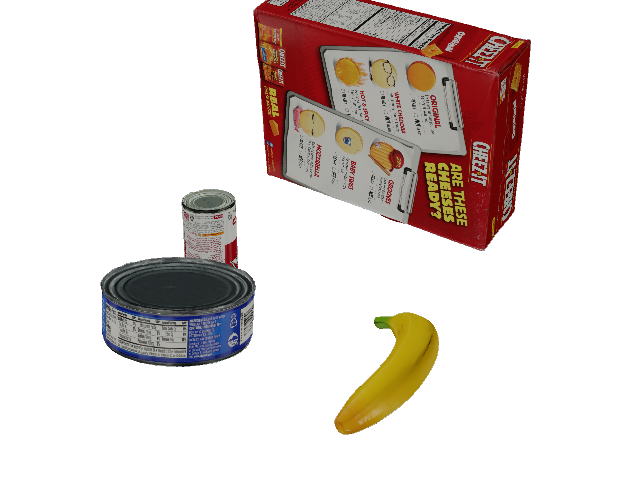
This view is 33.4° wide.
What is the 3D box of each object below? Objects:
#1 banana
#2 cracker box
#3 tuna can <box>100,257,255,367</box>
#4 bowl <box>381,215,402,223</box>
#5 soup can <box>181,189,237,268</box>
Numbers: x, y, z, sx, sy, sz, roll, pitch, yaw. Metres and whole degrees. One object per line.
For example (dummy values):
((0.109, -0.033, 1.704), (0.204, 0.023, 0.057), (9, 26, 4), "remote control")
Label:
((0.065, 0.106, 0.909), (0.070, 0.037, 0.197), (-27, 11, 22), "banana")
((0.055, -0.104, 0.864), (0.214, 0.164, 0.072), (20, 44, 26), "cracker box")
((-0.079, 0.039, 0.598), (0.086, 0.034, 0.086), (3, 18, -1), "tuna can")
((0.100, -0.061, 1.111), (0.162, 0.055, 0.162), (2, 29, -1), "bowl")
((-0.137, -0.005, 1.322), (0.068, 0.102, 0.068), (0, 26, 0), "soup can")
